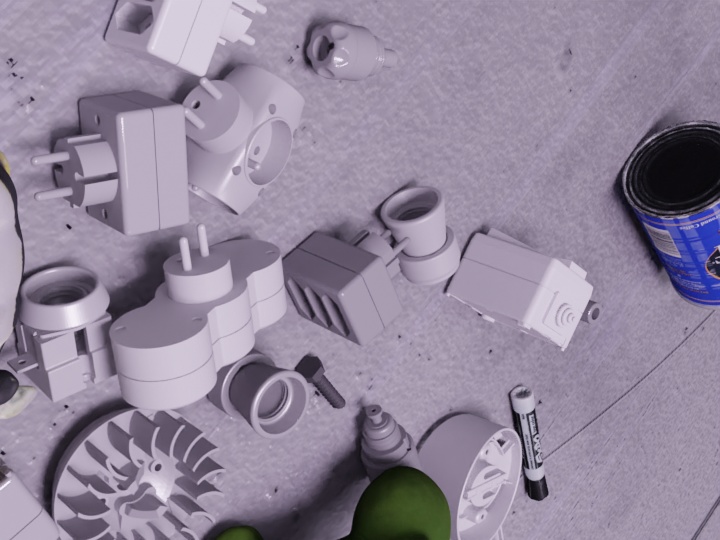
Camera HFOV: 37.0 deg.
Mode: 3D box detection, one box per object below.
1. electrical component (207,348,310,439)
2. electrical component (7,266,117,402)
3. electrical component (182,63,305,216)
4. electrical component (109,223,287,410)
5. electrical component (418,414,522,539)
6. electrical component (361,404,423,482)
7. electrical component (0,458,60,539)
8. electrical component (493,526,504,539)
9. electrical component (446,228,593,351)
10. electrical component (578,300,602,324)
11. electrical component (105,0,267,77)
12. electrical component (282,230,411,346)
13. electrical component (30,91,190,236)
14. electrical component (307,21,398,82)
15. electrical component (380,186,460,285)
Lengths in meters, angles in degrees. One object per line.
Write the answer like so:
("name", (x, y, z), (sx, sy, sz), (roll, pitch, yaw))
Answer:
("electrical component", (-0.065, 0.075, 0.672), (0.045, 0.055, 0.045), (-17, 117, -38))
("electrical component", (-0.157, 0.032, 0.578), (0.066, 0.048, 0.055), (-24, 129, -34))
("electrical component", (-0.075, -0.080, 0.602), (0.077, 0.044, 0.079), (-61, 153, -7))
("electrical component", (-0.089, 0.012, 0.600), (0.138, 0.052, 0.073), (-48, 139, -56))
("electrical component", (0.088, 0.164, 0.843), (0.099, 0.064, 0.099), (-17, 117, -37))
("electrical component", (0.020, 0.130, 0.783), (0.040, 0.040, 0.078), (-38, 128, -26))
("electrical component", (-0.214, 0.143, 0.555), (0.096, 0.062, 0.061), (-42, 130, -23))
("electrical component", (0.098, 0.243, 0.883), (0.081, 0.064, 0.042), (-33, 127, -30))
("electrical component", (0.125, 0.014, 0.795), (0.062, 0.096, 0.061), (30, 84, -45))
("electrical component", (0.164, 0.026, 0.860), (0.048, 0.062, 0.048), (-17, 117, -38))
("electrical component", (-0.081, -0.145, 0.577), (0.076, 0.047, 0.083), (19, 92, -45))
("electrical component", (0.000, 0.000, 0.696), (0.077, 0.066, 0.047), (-42, 130, -23))
("electrical component", (-0.135, -0.054, 0.563), (0.077, 0.047, 0.065), (-15, 116, -36))
("electrical component", (-0.001, -0.134, 0.665), (0.061, 0.035, 0.035), (-3, 108, -45))
("electrical component", (0.043, -0.023, 0.741), (0.045, 0.045, 0.055), (-40, 129, -25))
